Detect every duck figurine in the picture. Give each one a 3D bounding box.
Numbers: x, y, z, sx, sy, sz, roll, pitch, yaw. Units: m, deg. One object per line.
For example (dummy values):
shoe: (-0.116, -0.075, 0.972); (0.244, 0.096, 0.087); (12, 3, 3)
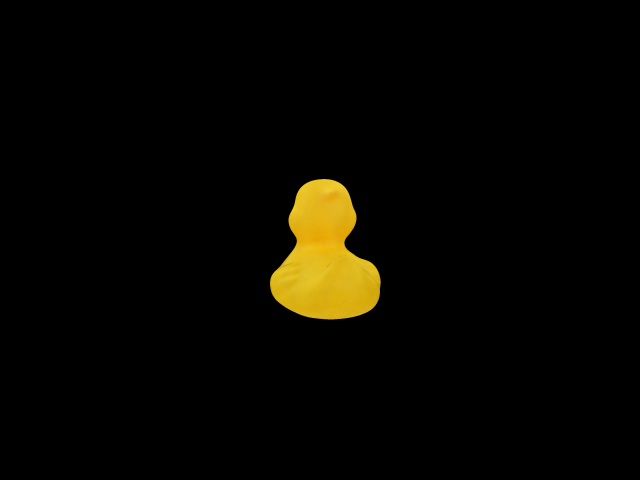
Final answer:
duck figurine: (0.004, 0.001, 0.400); (0.078, 0.086, 0.104); (-4, 14, -15)
